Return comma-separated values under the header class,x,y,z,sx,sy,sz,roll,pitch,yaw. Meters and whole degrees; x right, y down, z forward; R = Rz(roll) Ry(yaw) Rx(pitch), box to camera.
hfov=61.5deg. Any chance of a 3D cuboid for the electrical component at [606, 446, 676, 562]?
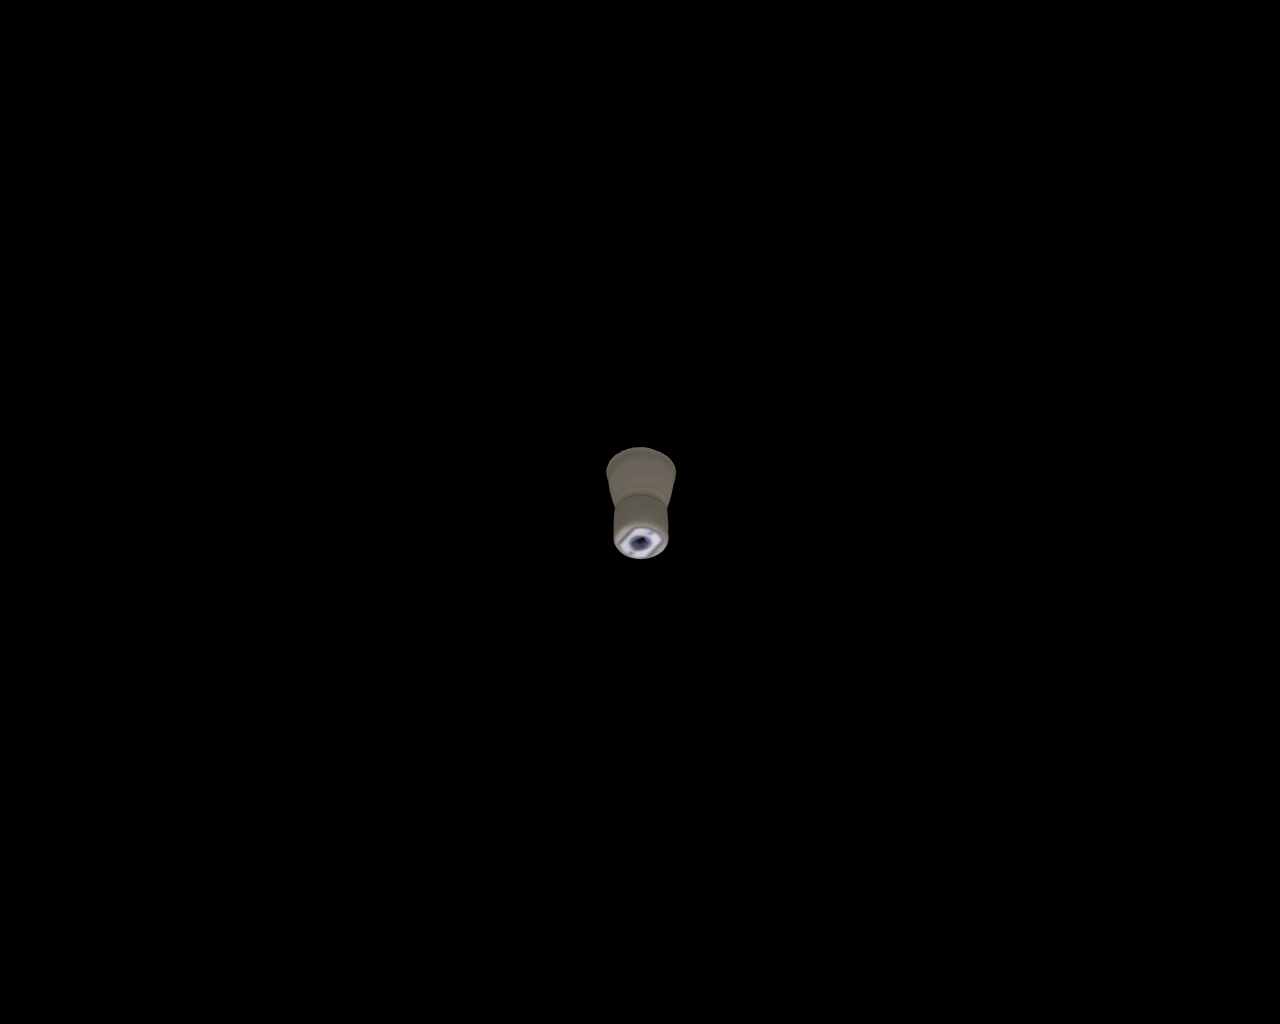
class,x,y,z,sx,sy,sz,roll,pitch,yaw
electrical component,0.001,-0.003,0.650,0.044,0.044,0.065,0,45,0
